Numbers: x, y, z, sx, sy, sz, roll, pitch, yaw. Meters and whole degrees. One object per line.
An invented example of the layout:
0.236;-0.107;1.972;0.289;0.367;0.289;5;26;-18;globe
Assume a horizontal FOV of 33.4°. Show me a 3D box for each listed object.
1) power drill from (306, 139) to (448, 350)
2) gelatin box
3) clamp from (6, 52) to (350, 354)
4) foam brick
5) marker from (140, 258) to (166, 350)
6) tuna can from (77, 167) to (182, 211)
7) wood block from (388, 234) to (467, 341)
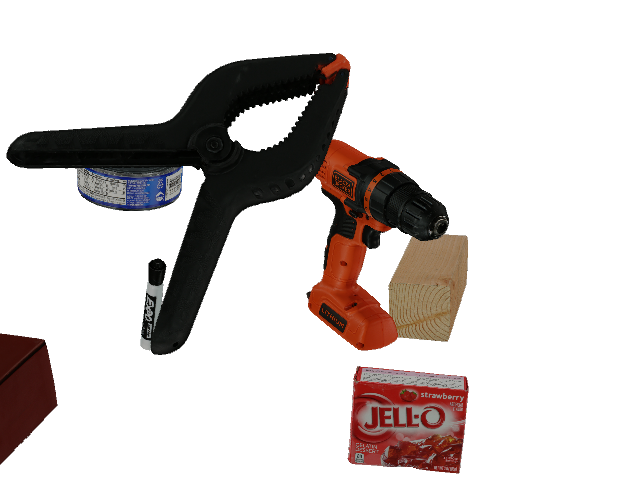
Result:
0.051;0.011;1.055;0.057;0.188;0.185;-11;31;-33;power drill
0.068;0.141;0.835;0.089;0.073;0.030;5;19;5;gelatin box
-0.062;-0.040;0.645;0.210;0.164;0.036;-29;-16;-11;clamp
-0.213;0.101;0.678;0.053;0.051;0.078;6;29;22;foam brick
-0.180;0.069;1.150;0.020;0.121;0.020;8;37;-6;marker
-0.155;-0.055;0.870;0.086;0.034;0.086;6;25;-3;tuna can
0.168;0.067;1.630;0.091;0.090;0.206;4;22;14;wood block
